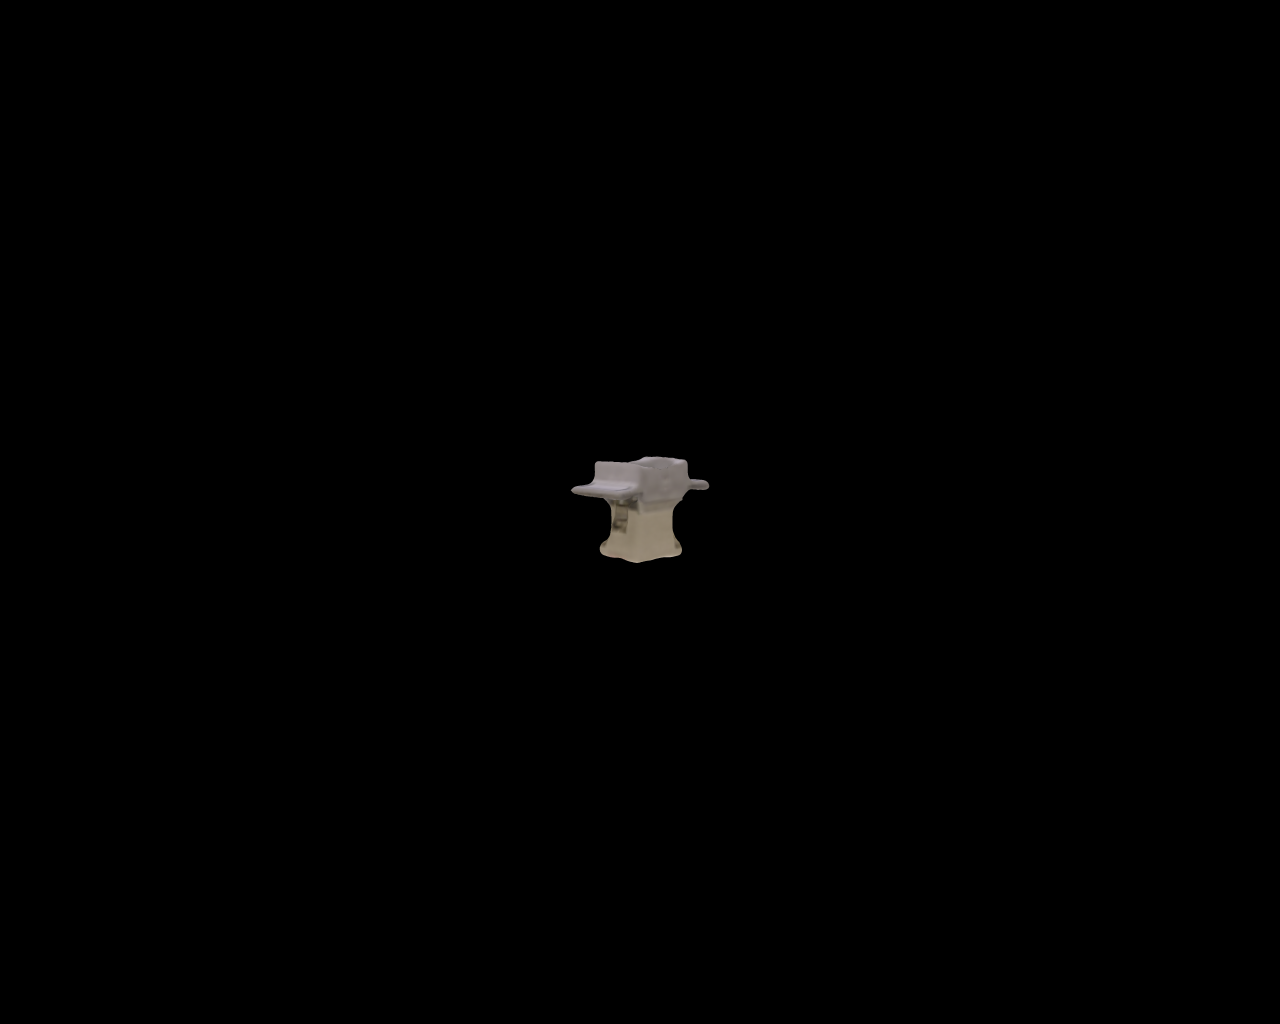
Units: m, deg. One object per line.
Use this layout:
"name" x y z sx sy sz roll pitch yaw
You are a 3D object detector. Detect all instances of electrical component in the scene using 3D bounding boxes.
"electrical component" 0.001 -0.003 0.650 0.081 0.063 0.042 -8 12 -43
